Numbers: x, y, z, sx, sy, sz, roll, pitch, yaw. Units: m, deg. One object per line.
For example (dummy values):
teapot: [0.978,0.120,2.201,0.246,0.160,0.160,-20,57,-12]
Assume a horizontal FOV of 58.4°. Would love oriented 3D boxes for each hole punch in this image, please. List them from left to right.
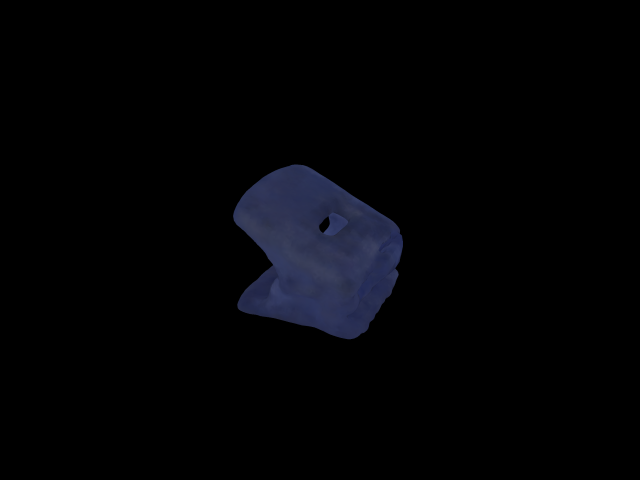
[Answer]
hole punch: [0.004,0.001,0.400,0.100,0.091,0.109,10,28,21]
